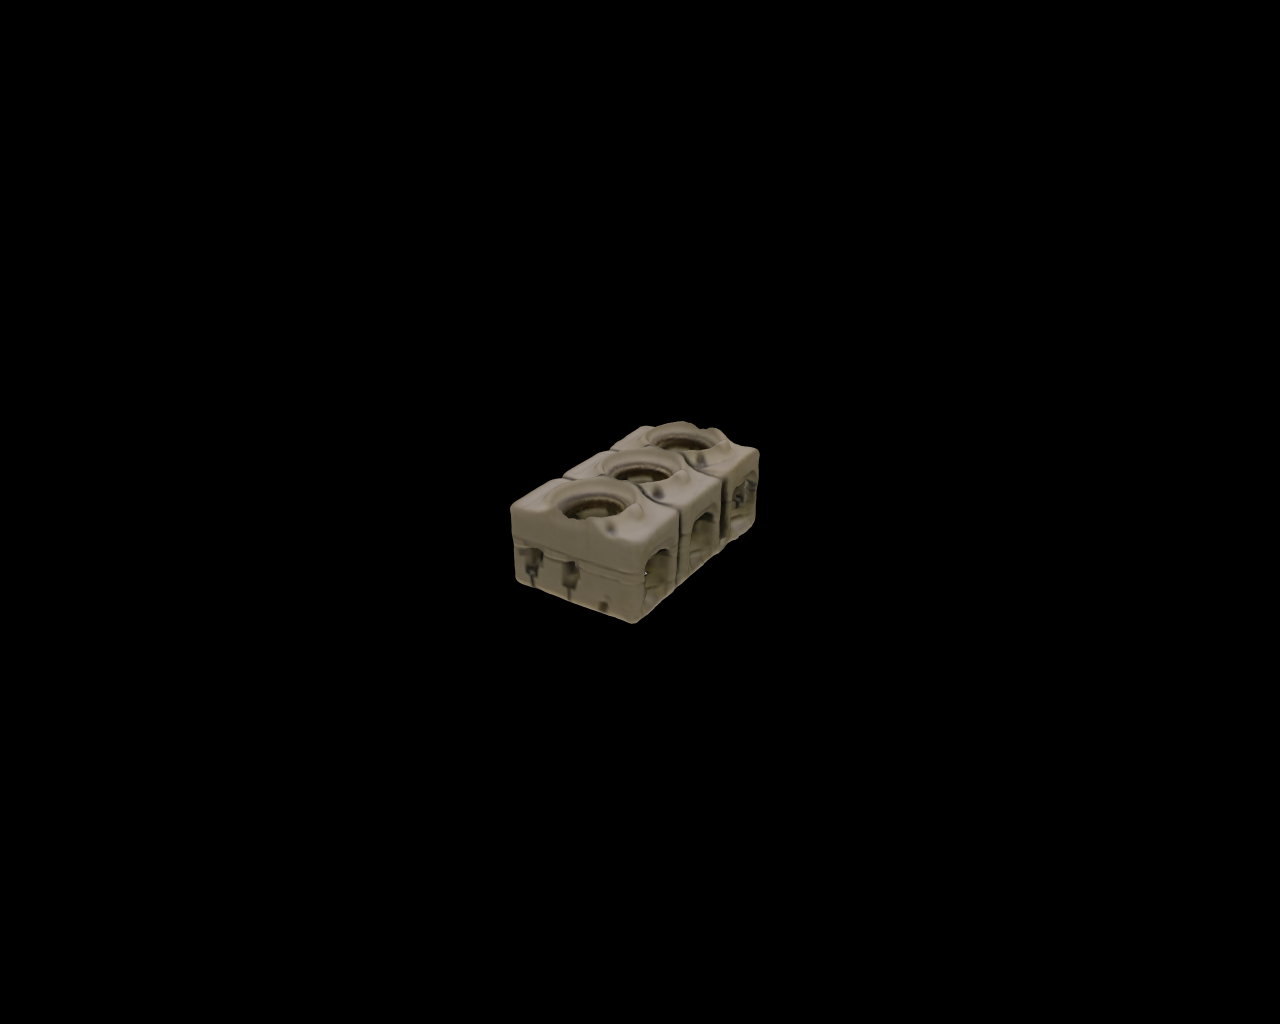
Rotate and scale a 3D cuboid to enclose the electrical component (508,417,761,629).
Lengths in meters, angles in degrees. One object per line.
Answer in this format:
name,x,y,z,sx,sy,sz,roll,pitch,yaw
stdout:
electrical component,0.001,-0.003,0.650,0.089,0.061,0.150,16,31,28
